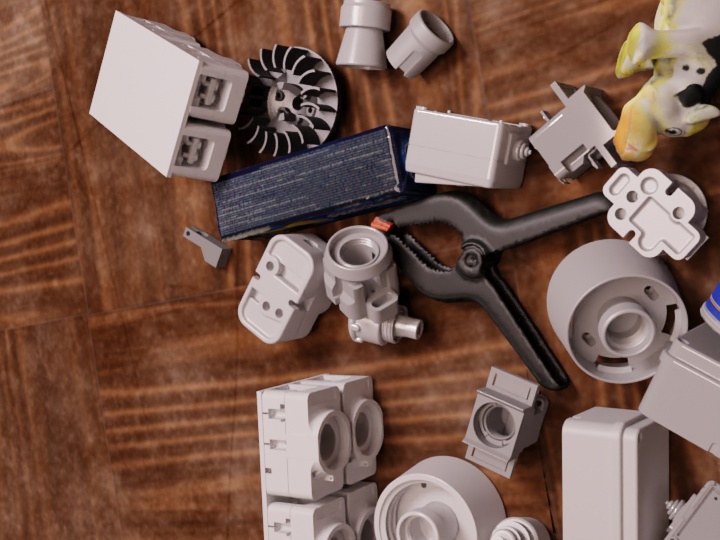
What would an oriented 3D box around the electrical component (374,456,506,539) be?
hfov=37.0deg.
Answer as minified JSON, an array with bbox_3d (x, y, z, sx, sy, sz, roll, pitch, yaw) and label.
[{"bbox_3d":[0.063,0.217,0.913,0.108,0.060,0.108,3,95,32],"label":"electrical component"}]

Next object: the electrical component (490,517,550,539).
[{"bbox_3d":[0.125,0.220,0.869,0.040,0.078,0.040,-7,75,28],"label":"electrical component"}]

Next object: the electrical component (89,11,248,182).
[{"bbox_3d":[-0.179,-0.164,1.008,0.186,0.060,0.105,37,113,47],"label":"electrical component"}]

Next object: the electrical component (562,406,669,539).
[{"bbox_3d":[0.196,0.165,0.817,0.057,0.078,0.113,1,94,35],"label":"electrical component"}]

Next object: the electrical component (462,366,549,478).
[{"bbox_3d":[0.120,0.120,0.869,0.042,0.064,0.081,22,105,28],"label":"electrical component"}]

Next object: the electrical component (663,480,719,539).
[{"bbox_3d":[0.262,0.200,0.780,0.096,0.061,0.061,37,81,20],"label":"electrical component"}]

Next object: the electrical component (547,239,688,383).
[{"bbox_3d":[0.195,0.033,0.811,0.099,0.064,0.099,0,113,0],"label":"electrical component"}]

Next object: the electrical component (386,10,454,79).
[{"bbox_3d":[0.050,-0.189,0.906,0.046,0.040,0.040,-43,72,32],"label":"electrical component"}]

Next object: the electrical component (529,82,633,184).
[{"bbox_3d":[0.171,-0.104,0.835,0.064,0.042,0.081,-42,72,28],"label":"electrical component"}]

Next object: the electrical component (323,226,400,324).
[{"bbox_3d":[0.000,0.000,0.909,0.078,0.058,0.057,44,155,36],"label":"electrical component"}]

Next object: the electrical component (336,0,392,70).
[{"bbox_3d":[0.004,-0.203,0.930,0.045,0.045,0.055,9,98,31],"label":"electrical component"}]

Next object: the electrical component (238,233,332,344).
[{"bbox_3d":[-0.060,0.016,0.977,0.054,0.059,0.095,37,111,25],"label":"electrical component"}]

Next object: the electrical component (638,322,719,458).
[{"bbox_3d":[0.255,0.081,0.754,0.078,0.113,0.057,30,111,27],"label":"electrical component"}]

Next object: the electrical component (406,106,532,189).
[{"bbox_3d":[0.093,-0.094,0.872,0.096,0.062,0.061,15,101,30],"label":"electrical component"}]

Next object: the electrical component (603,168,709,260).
[{"bbox_3d":[0.224,-0.043,0.797,0.078,0.057,0.058,47,116,20],"label":"electrical component"}]

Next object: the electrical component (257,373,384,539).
[{"bbox_3d":[-0.030,0.191,0.943,0.060,0.105,0.186,-1,93,32],"label":"electrical component"}]

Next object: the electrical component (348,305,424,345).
[{"bbox_3d":[0.024,0.045,0.936,0.062,0.048,0.048,13,100,24],"label":"electrical component"}]
